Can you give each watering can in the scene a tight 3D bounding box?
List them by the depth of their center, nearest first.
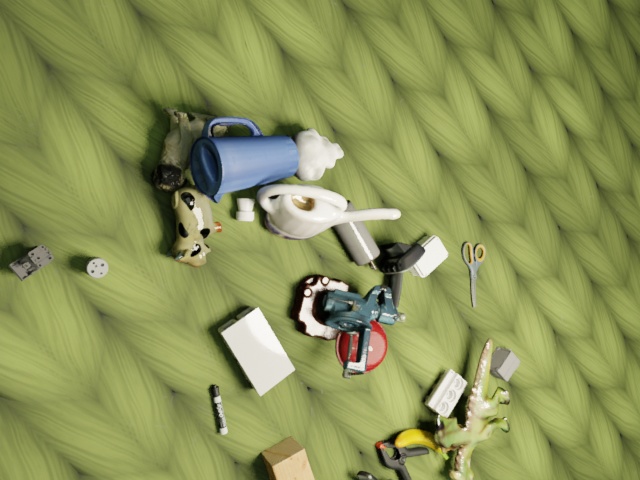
[{"bbox_3d":[0.004,-0.064,1.274,0.347,0.221,0.106,12,68,-19],"label":"watering can"}]

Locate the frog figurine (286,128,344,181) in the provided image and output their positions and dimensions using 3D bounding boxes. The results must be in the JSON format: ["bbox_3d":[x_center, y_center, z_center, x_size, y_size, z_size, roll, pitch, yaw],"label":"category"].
[{"bbox_3d":[-0.011,-0.220,1.335,0.159,0.120,0.139,-1,70,-13],"label":"frog figurine"}]

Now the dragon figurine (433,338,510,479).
[{"bbox_3d":[0.415,0.500,1.453,0.244,0.122,0.408,-12,100,-37],"label":"dragon figurine"}]
